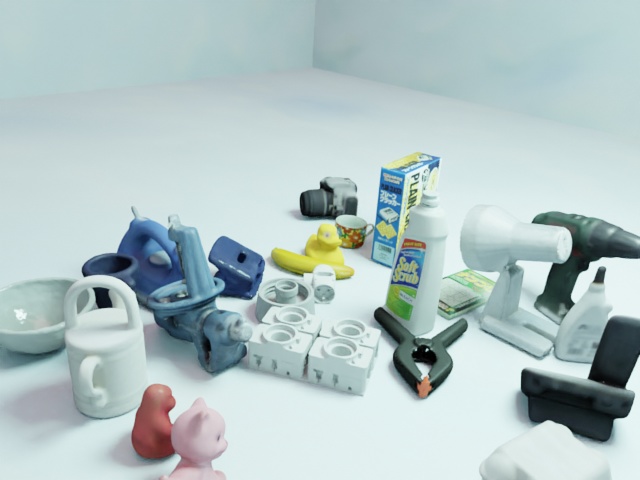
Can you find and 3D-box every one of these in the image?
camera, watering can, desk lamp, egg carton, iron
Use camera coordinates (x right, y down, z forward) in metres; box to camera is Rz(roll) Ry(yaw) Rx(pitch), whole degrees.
[{"bbox_3d":[0.017,-0.109,1.427,0.137,0.101,0.143,-4,27,-17],"label":"camera"},{"bbox_3d":[-0.292,0.129,0.778,0.101,0.194,0.172,-8,28,-23],"label":"watering can"},{"bbox_3d":[0.341,0.057,0.998,0.118,0.214,0.202,-21,35,-41],"label":"desk lamp"},{"bbox_3d":[0.271,0.283,0.685,0.151,0.069,0.107,-13,30,-31],"label":"egg carton"},{"bbox_3d":[-0.276,0.038,1.030,0.119,0.141,0.257,-21,35,-41],"label":"iron"}]

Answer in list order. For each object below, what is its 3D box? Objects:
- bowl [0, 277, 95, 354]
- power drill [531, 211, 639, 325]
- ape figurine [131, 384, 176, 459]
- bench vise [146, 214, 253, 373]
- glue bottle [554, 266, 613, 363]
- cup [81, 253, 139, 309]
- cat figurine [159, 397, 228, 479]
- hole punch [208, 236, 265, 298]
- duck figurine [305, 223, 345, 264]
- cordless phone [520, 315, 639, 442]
[{"bbox_3d":[-0.437,0.128,0.898,0.167,0.075,0.167,3,26,-1],"label":"bowl"},{"bbox_3d":[0.468,0.050,1.037,0.076,0.208,0.228,-9,28,-25],"label":"power drill"},{"bbox_3d":[-0.201,0.221,0.719,0.076,0.092,0.077,-17,32,-36],"label":"ape figurine"},{"bbox_3d":[-0.175,0.075,0.878,0.207,0.220,0.122,14,27,20],"label":"bench vise"},{"bbox_3d":[0.437,0.120,0.929,0.078,0.173,0.037,6,26,4],"label":"glue bottle"},{"bbox_3d":[-0.346,0.085,0.976,0.117,0.095,0.092,25,33,37],"label":"cup"},{"bbox_3d":[-0.147,0.245,0.648,0.067,0.118,0.128,11,27,15],"label":"cat figurine"},{"bbox_3d":[-0.157,0.048,1.087,0.101,0.091,0.108,5,26,3],"label":"hole punch"},{"bbox_3d":[0.011,0.004,1.207,0.078,0.086,0.104,-14,31,-32],"label":"duck figurine"},{"bbox_3d":[0.365,0.172,0.796,0.147,0.185,0.094,10,26,12],"label":"cordless phone"}]
